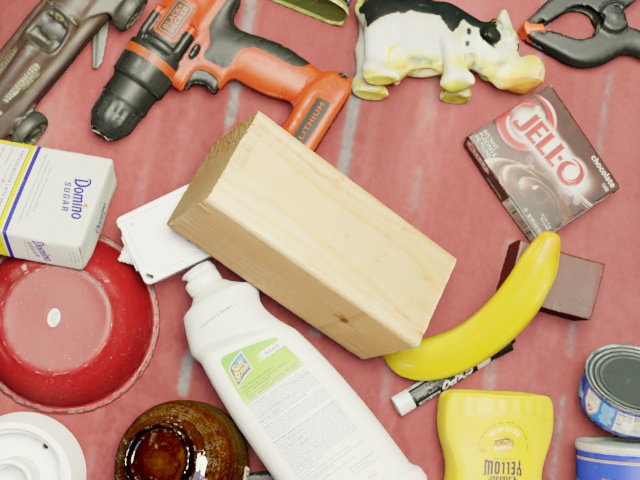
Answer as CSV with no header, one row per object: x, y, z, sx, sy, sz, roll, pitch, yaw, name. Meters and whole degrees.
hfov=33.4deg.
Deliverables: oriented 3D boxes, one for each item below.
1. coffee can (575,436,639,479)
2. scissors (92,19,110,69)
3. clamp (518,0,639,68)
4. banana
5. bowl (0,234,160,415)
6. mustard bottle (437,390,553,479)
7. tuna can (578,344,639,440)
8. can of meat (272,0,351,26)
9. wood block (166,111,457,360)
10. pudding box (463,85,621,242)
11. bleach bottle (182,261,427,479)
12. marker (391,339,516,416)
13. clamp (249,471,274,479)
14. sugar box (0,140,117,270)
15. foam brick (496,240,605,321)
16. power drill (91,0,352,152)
0.265,0.239,0.890,0.102,0.103,0.140,2,85,-4,coffee can
-0.168,-0.256,0.949,0.096,0.016,0.202,-9,86,-4,scissors
0.269,-0.188,0.961,0.171,0.039,0.120,-16,80,0,clamp
0.129,0.068,0.894,0.198,0.037,0.069,-33,102,22,banana
-0.217,0.067,0.897,0.162,0.055,0.162,0,84,-4,bowl
0.146,0.225,0.906,0.096,0.058,0.191,4,85,-10,mustard bottle
0.265,0.129,0.910,0.086,0.086,0.034,3,126,-4,tuna can
-0.009,-0.250,0.939,0.102,0.057,0.084,21,82,-2,can of meat
-0.006,0.002,0.861,0.206,0.091,0.090,36,63,-18,wood block
0.195,-0.066,0.945,0.090,0.039,0.113,-33,88,-6,pudding box
-0.026,0.121,0.871,0.102,0.068,0.251,-33,79,-10,bleach bottle
0.118,0.116,0.933,0.121,0.020,0.020,-30,88,-6,marker
-0.002,0.184,0.910,0.210,0.036,0.164,26,84,3,clamp
-0.267,-0.036,0.884,0.176,0.048,0.093,12,57,2,sugar box
0.199,0.036,0.930,0.078,0.051,0.053,17,85,-2,foam brick
-0.082,-0.128,0.922,0.187,0.057,0.184,33,85,-1,power drill
